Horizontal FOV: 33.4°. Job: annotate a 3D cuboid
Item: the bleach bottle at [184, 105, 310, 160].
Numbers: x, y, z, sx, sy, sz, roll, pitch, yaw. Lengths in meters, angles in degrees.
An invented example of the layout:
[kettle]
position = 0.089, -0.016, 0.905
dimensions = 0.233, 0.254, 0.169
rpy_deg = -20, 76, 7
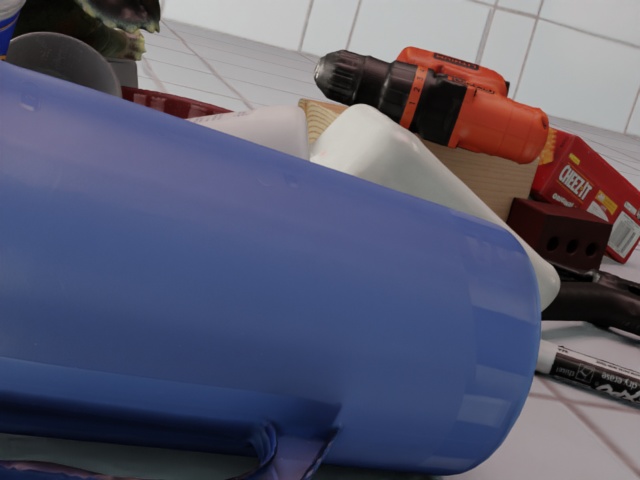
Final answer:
[bleach bottle]
position = -0.129, -0.023, 0.517
dimensions = 0.251, 0.068, 0.102
rpy_deg = -4, 4, 1

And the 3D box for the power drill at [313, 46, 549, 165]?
[power drill]
position = 0.090, -0.119, 0.880
dimensions = 0.184, 0.057, 0.187
rpy_deg = 20, 17, 1

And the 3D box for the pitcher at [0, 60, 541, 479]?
[pitcher]
position = -0.042, 0.028, 0.399
dimensions = 0.242, 0.149, 0.145
rpy_deg = 14, -3, -21

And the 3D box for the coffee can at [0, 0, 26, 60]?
[coffee can]
position = -0.220, -0.090, 0.555
dimensions = 0.102, 0.140, 0.103
rpy_deg = 20, 35, -15

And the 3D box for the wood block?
[wood block]
position = 0.078, -0.055, 0.923
dimensions = 0.205, 0.091, 0.090
rpy_deg = 6, 16, -35

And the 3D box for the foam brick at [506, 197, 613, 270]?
[foam brick]
position = 0.206, -0.002, 0.933
dimensions = 0.078, 0.053, 0.051
rpy_deg = 7, 15, -28

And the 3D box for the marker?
[marker]
position = 0.179, 0.084, 0.617
dimensions = 0.121, 0.020, 0.020
rpy_deg = 18, 13, 11

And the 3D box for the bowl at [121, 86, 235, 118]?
[bowl]
position = -0.112, -0.083, 0.903
dimensions = 0.162, 0.055, 0.162
rpy_deg = 14, 13, -4

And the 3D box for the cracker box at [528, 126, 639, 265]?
[cracker box]
position = 0.206, -0.070, 1.073
dimensions = 0.164, 0.072, 0.214
rpy_deg = 32, 1, -39

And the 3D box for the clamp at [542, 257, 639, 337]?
[clamp]
position = 0.198, 0.039, 0.787
dimensions = 0.209, 0.036, 0.165
rpy_deg = 13, 13, -21
